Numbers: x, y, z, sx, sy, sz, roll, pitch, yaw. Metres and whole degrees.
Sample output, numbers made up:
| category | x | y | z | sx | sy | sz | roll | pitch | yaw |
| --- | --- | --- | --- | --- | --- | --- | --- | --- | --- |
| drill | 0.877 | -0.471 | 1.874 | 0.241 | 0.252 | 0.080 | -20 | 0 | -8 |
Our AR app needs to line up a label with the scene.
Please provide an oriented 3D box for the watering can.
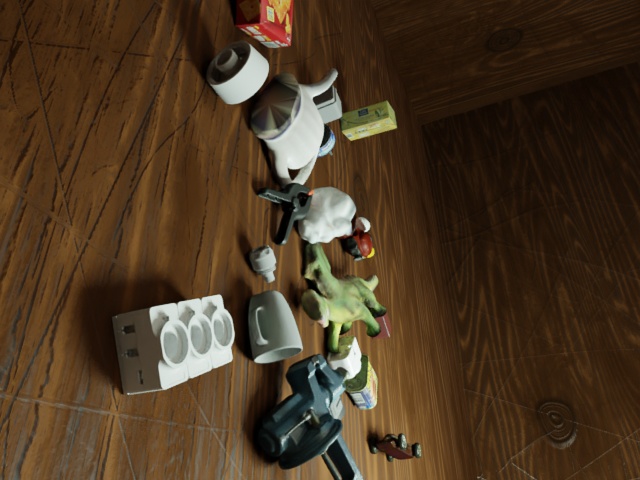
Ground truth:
| category | x | y | z | sx | sy | sz | roll | pitch | yaw |
| --- | --- | --- | --- | --- | --- | --- | --- | --- | --- |
| watering can | -0.046 | -0.284 | 1.134 | 0.221 | 0.104 | 0.353 | 45 | 55 | -59 |

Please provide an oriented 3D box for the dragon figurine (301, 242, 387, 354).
| category | x | y | z | sx | sy | sz | roll | pitch | yaw |
| --- | --- | --- | --- | --- | --- | --- | --- | --- | --- |
| dragon figurine | 0.047 | 0.098 | 1.193 | 0.240 | 0.121 | 0.417 | 62 | 22 | -15 |

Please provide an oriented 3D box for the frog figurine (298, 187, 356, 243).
| category | x | y | z | sx | sy | sz | roll | pitch | yaw |
| --- | --- | --- | --- | --- | --- | --- | --- | --- | --- |
| frog figurine | 0.004 | -0.058 | 1.158 | 0.139 | 0.121 | 0.160 | 47 | 23 | 16 |
